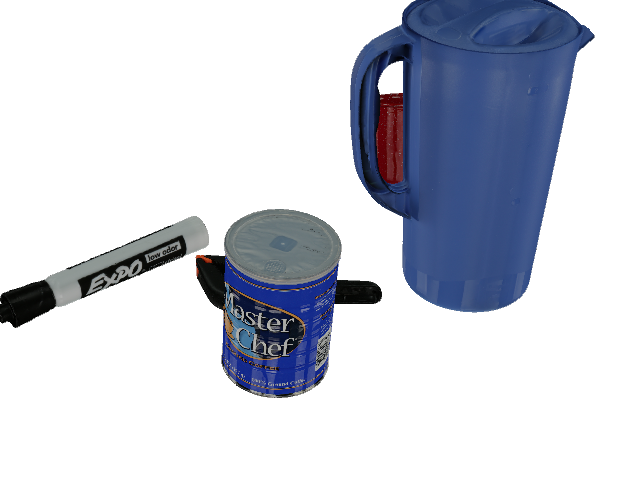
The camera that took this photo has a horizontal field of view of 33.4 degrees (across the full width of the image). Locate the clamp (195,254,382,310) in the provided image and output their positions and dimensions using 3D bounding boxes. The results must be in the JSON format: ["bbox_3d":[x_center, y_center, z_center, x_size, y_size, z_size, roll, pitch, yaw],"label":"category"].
[{"bbox_3d":[-0.060,0.064,1.163,0.210,0.036,0.164,16,31,25],"label":"clamp"}]

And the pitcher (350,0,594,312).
[{"bbox_3d":[0.114,-0.066,0.844,0.149,0.243,0.144,17,35,23],"label":"pitcher"}]

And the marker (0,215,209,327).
[{"bbox_3d":[-0.114,0.016,0.563,0.120,0.020,0.020,-24,13,-31],"label":"marker"}]

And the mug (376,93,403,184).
[{"bbox_3d":[0.104,-0.100,1.050,0.117,0.081,0.093,1,15,10],"label":"mug"}]

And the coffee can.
[{"bbox_3d":[-0.038,0.057,0.969,0.103,0.140,0.103,3,37,-3],"label":"coffee can"}]
